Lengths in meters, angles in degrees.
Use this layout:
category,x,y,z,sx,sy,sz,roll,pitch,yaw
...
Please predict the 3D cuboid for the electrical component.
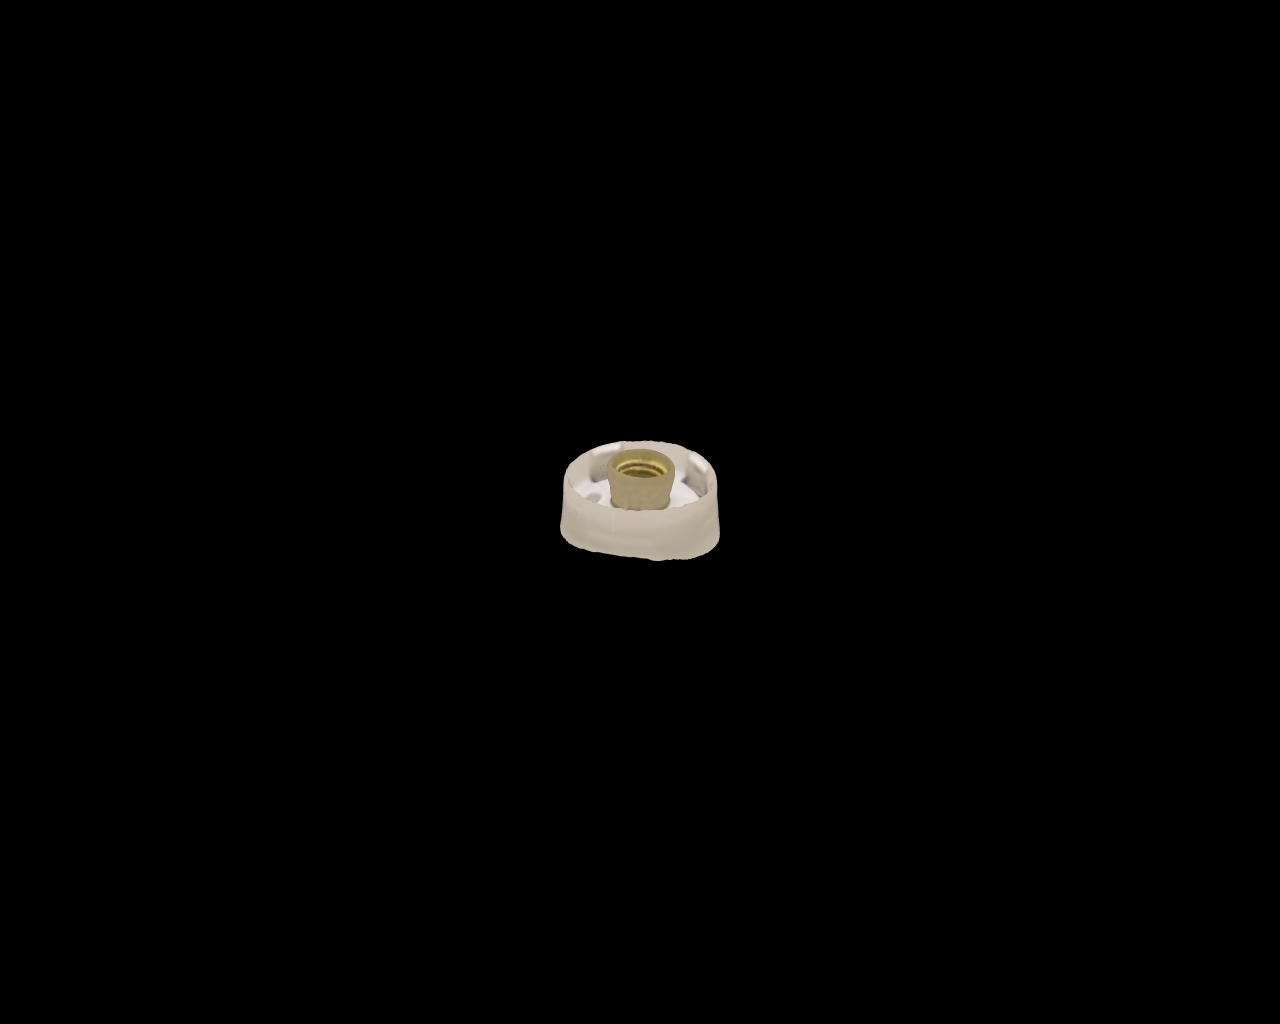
category,x,y,z,sx,sy,sz,roll,pitch,yaw
electrical component,0.001,-0.003,0.650,0.099,0.064,0.099,0,31,0
